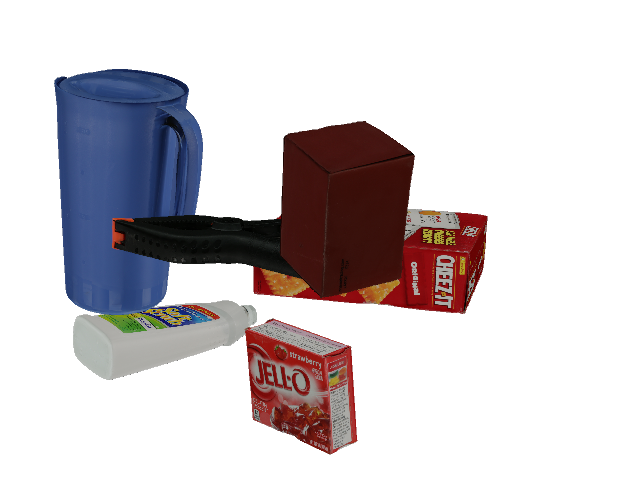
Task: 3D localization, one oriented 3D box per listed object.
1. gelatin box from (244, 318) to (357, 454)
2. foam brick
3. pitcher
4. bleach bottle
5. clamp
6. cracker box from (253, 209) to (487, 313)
[{"bbox_3d":[-0.015,0.102,0.758,0.030,0.073,0.089,-17,21,-39],"label":"gelatin box"},{"bbox_3d":[0.012,-0.018,0.573,0.052,0.078,0.051,-12,35,-26],"label":"foam brick"},{"bbox_3d":[-0.200,-0.047,1.101,0.145,0.243,0.149,2,22,-10],"label":"pitcher"},{"bbox_3d":[-0.197,0.120,1.434,0.250,0.068,0.103,-11,26,-40],"label":"bleach bottle"},{"bbox_3d":[-0.074,0.003,0.911,0.210,0.036,0.164,2,13,-5],"label":"clamp"},{"bbox_3d":[0.056,0.015,1.100,0.214,0.072,0.164,5,15,14],"label":"cracker box"}]
